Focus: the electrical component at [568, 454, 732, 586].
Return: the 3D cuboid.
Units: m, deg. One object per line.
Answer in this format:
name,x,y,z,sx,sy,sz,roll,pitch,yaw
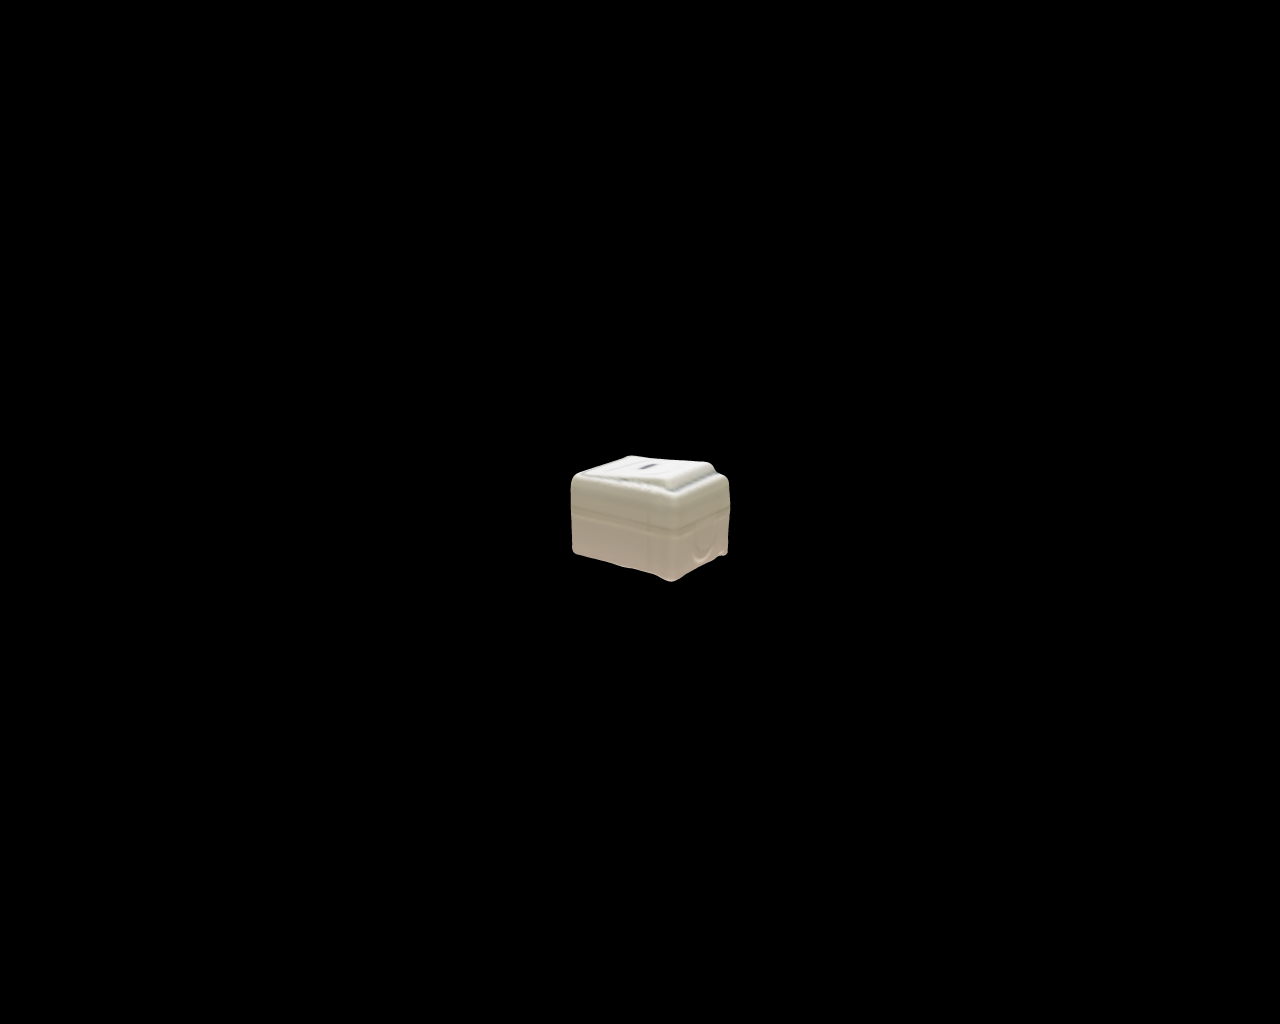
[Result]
electrical component,0.001,-0.003,0.650,0.096,0.061,0.062,14,22,36
